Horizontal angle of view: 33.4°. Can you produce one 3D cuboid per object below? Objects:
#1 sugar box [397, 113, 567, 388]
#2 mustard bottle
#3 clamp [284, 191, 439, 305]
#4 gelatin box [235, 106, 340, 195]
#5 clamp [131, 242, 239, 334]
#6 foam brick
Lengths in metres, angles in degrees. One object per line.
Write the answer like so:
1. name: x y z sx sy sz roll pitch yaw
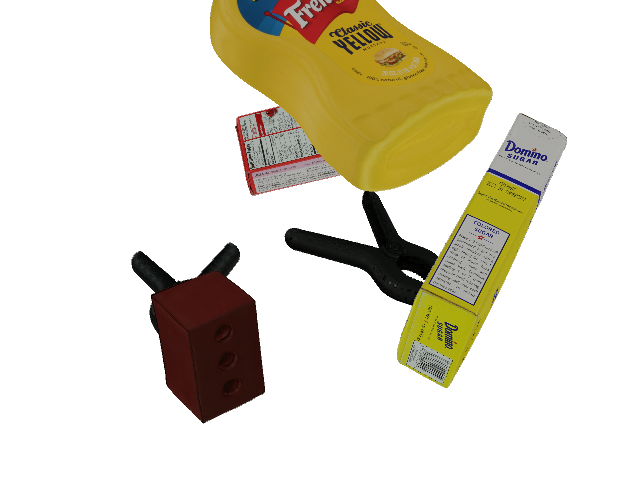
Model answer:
1. sugar box: 0.112 0.005 0.725 0.048 0.176 0.093 28 -35 12
2. mustard bottle: -0.004 -0.110 0.585 0.096 0.058 0.192 -28 59 -32
3. clamp: 0.071 0.022 1.249 0.164 0.036 0.210 -22 51 -39
4. gelatin box: -0.021 -0.079 0.874 0.089 0.073 0.030 -14 -44 0
5. clamp: -0.134 0.056 1.147 0.120 0.039 0.171 -15 40 -8
6. foam brick: -0.074 0.070 0.713 0.052 0.078 0.051 -23 35 -27
